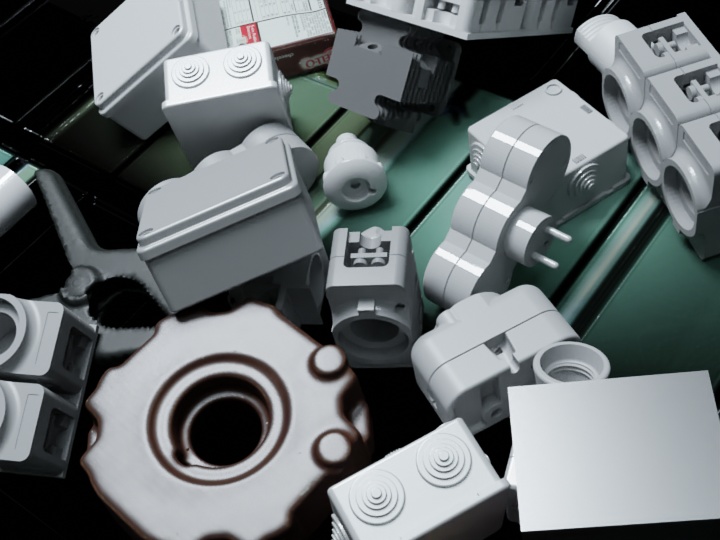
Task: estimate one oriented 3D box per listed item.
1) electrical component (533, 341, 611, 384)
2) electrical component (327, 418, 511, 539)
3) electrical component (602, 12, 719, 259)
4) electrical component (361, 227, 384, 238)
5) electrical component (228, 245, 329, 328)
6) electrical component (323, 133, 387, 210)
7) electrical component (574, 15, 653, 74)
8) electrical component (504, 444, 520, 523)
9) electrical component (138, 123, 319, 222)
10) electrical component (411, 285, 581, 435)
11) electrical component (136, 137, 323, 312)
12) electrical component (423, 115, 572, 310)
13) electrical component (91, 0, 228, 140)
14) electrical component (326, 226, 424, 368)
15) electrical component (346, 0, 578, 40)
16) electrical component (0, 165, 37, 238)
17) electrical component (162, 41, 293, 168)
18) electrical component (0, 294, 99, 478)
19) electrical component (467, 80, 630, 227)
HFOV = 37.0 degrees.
[{"bbox_3d":[0.124,0.081,0.639,0.044,0.065,0.044,-3,33,2],"label":"electrical component"},{"bbox_3d":[0.031,0.133,0.597,0.100,0.099,0.048,-27,63,-10],"label":"electrical component"},{"bbox_3d":[0.227,-0.093,0.746,0.062,0.089,0.150,-18,50,-3],"label":"electrical component"},{"bbox_3d":[0.000,0.000,0.754,0.035,0.035,0.061,30,65,31],"label":"electrical component"},{"bbox_3d":[-0.057,0.008,0.755,0.064,0.042,0.081,-1,50,15],"label":"electrical component"},{"bbox_3d":[-0.006,-0.079,0.815,0.048,0.048,0.062,-12,43,2],"label":"electrical component"},{"bbox_3d":[0.204,-0.173,0.847,0.043,0.043,0.081,-25,50,-9],"label":"electrical component"},{"bbox_3d":[0.122,0.140,0.604,0.083,0.047,0.075,8,55,18],"label":"electrical component"},{"bbox_3d":[-0.089,-0.049,0.801,0.138,0.052,0.073,-32,52,-15],"label":"electrical component"},{"bbox_3d":[0.083,0.054,0.678,0.095,0.053,0.059,-26,51,-10],"label":"electrical component"},{"bbox_3d":[-0.086,-0.033,0.713,0.109,0.056,0.108,-23,22,2],"label":"electrical component"},{"bbox_3d":[0.104,-0.026,0.708,0.074,0.052,0.138,30,98,30],"label":"electrical component"},{"bbox_3d":[-0.169,-0.184,0.901,0.109,0.056,0.108,-35,46,22],"label":"electrical component"},{"bbox_3d":[0.011,0.023,0.696,0.050,0.089,0.055,-2,51,11],"label":"electrical component"},{"bbox_3d":[0.090,-0.226,0.841,0.105,0.060,0.186,24,24,28],"label":"electrical component"},{"bbox_3d":[-0.299,-0.040,0.844,0.043,0.043,0.081,25,60,29],"label":"electrical component"},{"bbox_3d":[-0.101,-0.129,0.841,0.100,0.099,0.048,-10,62,4],"label":"electrical component"},{"bbox_3d":[-0.283,0.073,0.718,0.186,0.060,0.105,3,69,14],"label":"electrical component"},{"bbox_3d":[0.136,-0.084,0.785,0.100,0.048,0.099,-31,52,-15],"label":"electrical component"}]
